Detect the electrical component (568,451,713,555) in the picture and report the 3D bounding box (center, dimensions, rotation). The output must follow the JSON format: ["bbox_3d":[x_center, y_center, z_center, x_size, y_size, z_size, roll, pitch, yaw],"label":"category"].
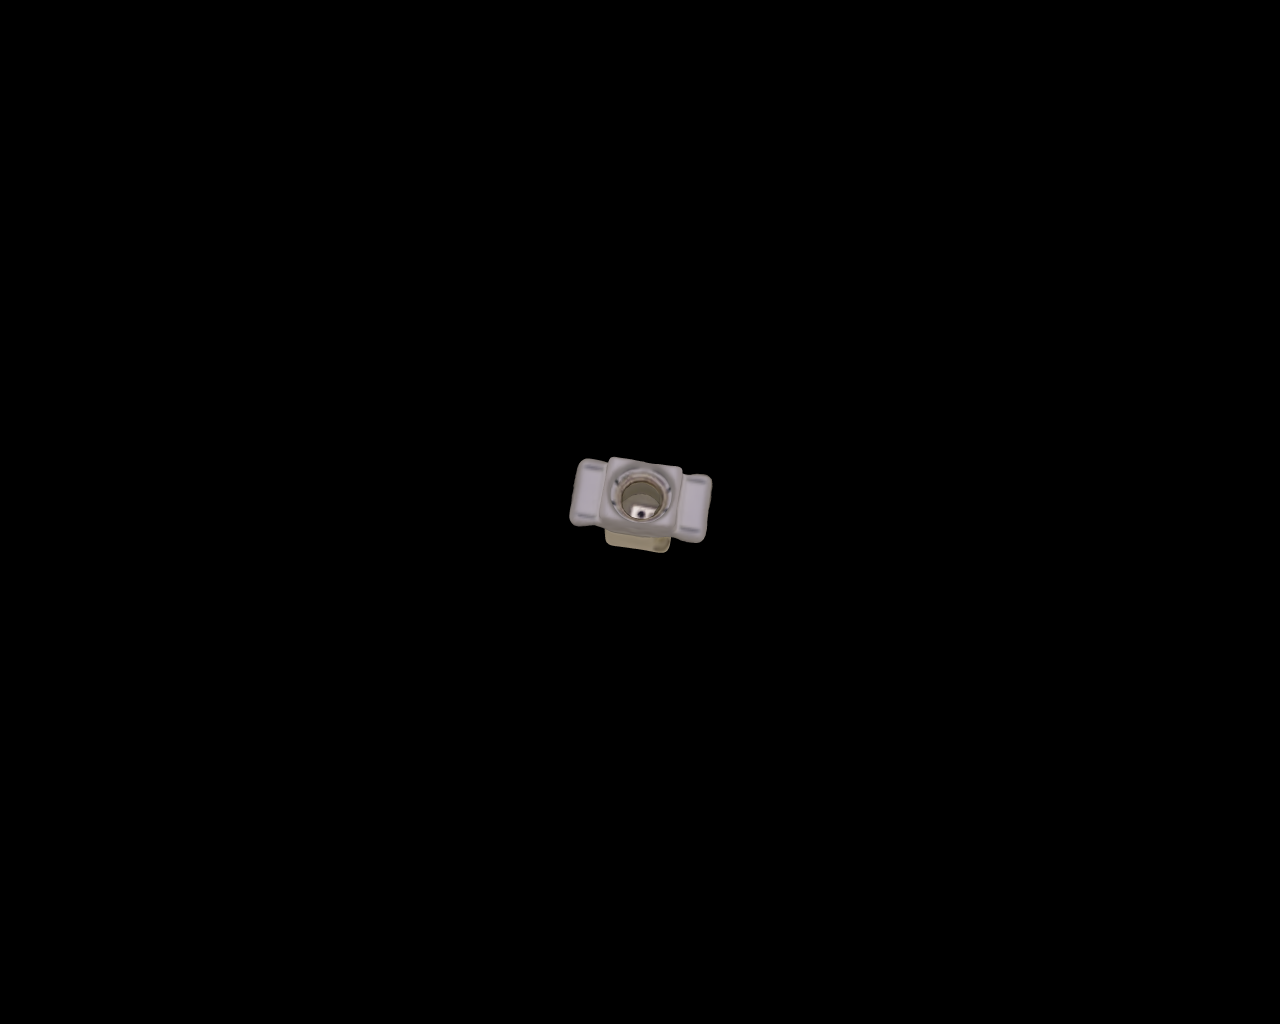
[{"bbox_3d":[0.001,-0.003,0.650,0.081,0.042,0.063,10,-19,3],"label":"electrical component"}]
